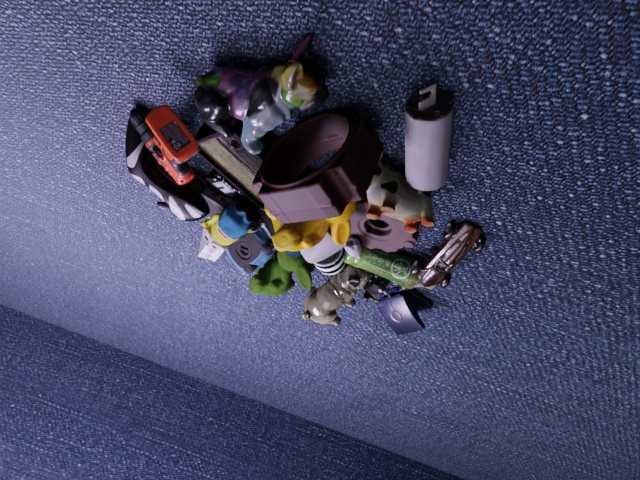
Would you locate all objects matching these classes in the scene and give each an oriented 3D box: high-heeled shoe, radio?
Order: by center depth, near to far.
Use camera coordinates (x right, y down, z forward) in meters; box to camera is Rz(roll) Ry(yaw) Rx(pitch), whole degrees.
[{"bbox_3d":[-0.133,-0.158,1.089,0.131,0.073,0.229,-12,138,43],"label":"radio"},{"bbox_3d":[-0.329,-0.148,1.171,0.145,0.086,0.248,8,130,25],"label":"high-heeled shoe"}]

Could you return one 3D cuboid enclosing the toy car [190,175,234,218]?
[{"bbox_3d":[-0.263,-0.090,1.292,0.201,0.056,0.073,34,140,-25],"label":"toy car"}]

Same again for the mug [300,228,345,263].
[{"bbox_3d":[-0.003,-0.004,1.229,0.107,0.081,0.109,-45,78,29],"label":"mug"}]

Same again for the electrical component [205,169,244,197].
[{"bbox_3d":[-0.209,-0.132,1.194,0.074,0.048,0.119,38,162,-25],"label":"electrical component"}]

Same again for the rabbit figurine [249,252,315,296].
[{"bbox_3d":[-0.090,0.077,1.402,0.159,0.121,0.170,25,134,-16],"label":"rabbit figurine"}]

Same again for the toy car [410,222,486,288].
[{"bbox_3d":[0.275,0.038,1.160,0.089,0.053,0.202,27,136,-6],"label":"toy car"}]

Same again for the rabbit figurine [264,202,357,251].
[{"bbox_3d":[0.002,-0.042,1.054,0.173,0.122,0.162,-30,146,22],"label":"rabbit figurine"}]

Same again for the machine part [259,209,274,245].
[{"bbox_3d":[-0.119,-0.053,1.225,0.139,0.039,0.084,63,149,0],"label":"machine part"}]

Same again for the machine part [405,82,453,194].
[{"bbox_3d":[0.181,-0.163,0.901,0.079,0.079,0.243,10,146,16],"label":"machine part"}]

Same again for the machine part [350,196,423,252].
[{"bbox_3d":[0.127,-0.041,1.145,0.179,0.056,0.179,16,149,10],"label":"machine part"}]

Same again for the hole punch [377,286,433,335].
[{"bbox_3d":[0.219,0.185,1.419,0.115,0.092,0.142,36,149,-19],"label":"hole punch"}]

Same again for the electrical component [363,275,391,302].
[{"bbox_3d":[0.142,0.125,1.407,0.078,0.045,0.102,31,147,-20],"label":"electrical component"}]

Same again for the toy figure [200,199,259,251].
[{"bbox_3d":[-0.196,-0.034,1.215,0.180,0.089,0.082,-34,77,45],"label":"toy figure"}]

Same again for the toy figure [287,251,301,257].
[{"bbox_3d":[-0.068,-0.024,1.272,0.064,0.058,0.154,31,148,29],"label":"toy figure"}]

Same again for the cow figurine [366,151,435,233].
[{"bbox_3d":[0.126,-0.100,1.010,0.195,0.127,0.085,18,153,-26],"label":"cow figurine"}]

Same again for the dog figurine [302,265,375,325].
[{"bbox_3d":[0.042,0.128,1.350,0.121,0.172,0.190,41,151,6],"label":"dog figurine"}]

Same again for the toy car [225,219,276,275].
[{"bbox_3d":[-0.154,0.005,1.331,0.161,0.103,0.109,-40,86,36],"label":"toy car"}]

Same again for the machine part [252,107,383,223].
[{"bbox_3d":[-0.006,-0.132,0.934,0.201,0.201,0.087,-5,139,36],"label":"machine part"}]

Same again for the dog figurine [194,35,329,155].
[{"bbox_3d":[-0.093,-0.257,0.888,0.191,0.108,0.219,32,143,-15],"label":"dog figurine"}]
